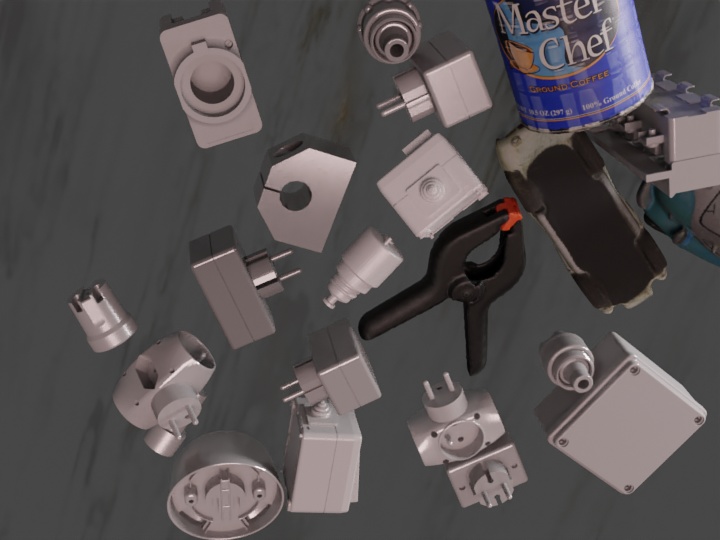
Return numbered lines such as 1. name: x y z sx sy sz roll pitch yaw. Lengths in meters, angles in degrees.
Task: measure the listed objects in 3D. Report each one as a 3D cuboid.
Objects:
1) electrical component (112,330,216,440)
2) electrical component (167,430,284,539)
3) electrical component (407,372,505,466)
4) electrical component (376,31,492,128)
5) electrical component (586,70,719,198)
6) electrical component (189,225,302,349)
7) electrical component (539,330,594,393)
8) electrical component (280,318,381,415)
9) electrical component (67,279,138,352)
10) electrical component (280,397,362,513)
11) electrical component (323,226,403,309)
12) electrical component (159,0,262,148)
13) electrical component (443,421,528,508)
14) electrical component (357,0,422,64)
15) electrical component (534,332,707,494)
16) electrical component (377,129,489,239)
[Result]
1. electrical component: -0.153 0.102 0.872 0.077 0.079 0.043 -42 141 10
2. electrical component: -0.117 0.189 0.927 0.099 0.064 0.099 -4 116 -9
3. electrical component: 0.078 0.124 0.945 0.077 0.044 0.079 -23 118 0
4. electrical component: 0.049 -0.135 0.802 0.077 0.065 0.047 -25 118 2
5. electrical component: 0.231 -0.108 0.820 0.079 0.121 0.063 -11 114 -5
6. electrical component: -0.085 0.006 0.855 0.076 0.047 0.083 -23 117 0
7. electrical component: 0.183 0.083 0.935 0.043 0.062 0.043 -4 116 -9
8. electrical component: -0.031 0.087 0.894 0.077 0.065 0.047 -25 117 1
9. electrical component: -0.205 0.036 0.852 0.040 0.040 0.046 -26 111 2
10. electrical component: -0.030 0.154 0.929 0.061 0.061 0.096 4 115 -13
11. electrical component: 0.000 0.000 0.872 0.040 0.040 0.078 38 104 -24
12. electrical component: -0.108 -0.140 0.776 0.050 0.055 0.089 -18 117 -2
13. electrical component: 0.115 0.185 0.963 0.066 0.076 0.047 -23 117 1
14. electrical component: 0.023 -0.170 0.782 0.048 0.062 0.048 -2 121 -4
15. electrical component: 0.234 0.130 0.971 0.109 0.056 0.108 36 104 -24
16. electrical component: 0.053 -0.065 0.817 0.062 0.096 0.061 -39 85 9
